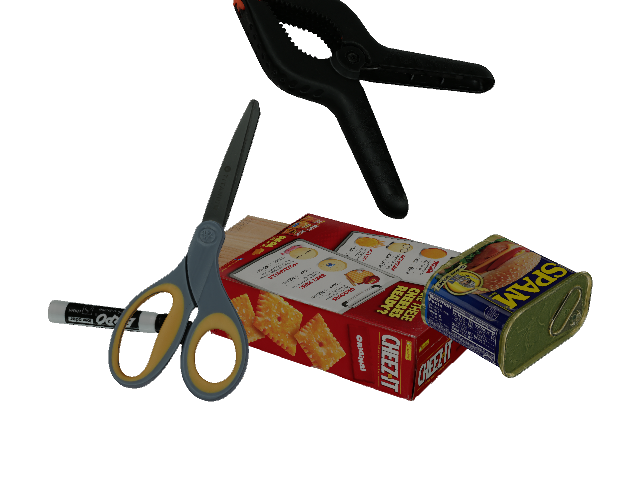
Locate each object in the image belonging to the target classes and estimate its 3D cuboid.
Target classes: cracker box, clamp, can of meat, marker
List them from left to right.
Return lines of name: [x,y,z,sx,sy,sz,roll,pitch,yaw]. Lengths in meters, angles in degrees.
marker: [-0.162,0.063,0.864,0.121,0.020,0.020,5,1,13]
clamp: [0.019,-0.120,0.809,0.210,0.164,0.036,31,-32,-5]
cracker box: [0.031,0.054,0.967,0.214,0.072,0.163,16,29,30]
can of meat: [0.137,0.045,0.797,0.101,0.057,0.084,-27,40,-34]

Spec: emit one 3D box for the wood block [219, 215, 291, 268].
wood block: [-0.008,0.046,1.180,0.206,0.091,0.090,13,24,19]

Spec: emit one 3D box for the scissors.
scissors: [-0.059,0.014,0.680,0.096,0.201,0.016,32,-9,9]
